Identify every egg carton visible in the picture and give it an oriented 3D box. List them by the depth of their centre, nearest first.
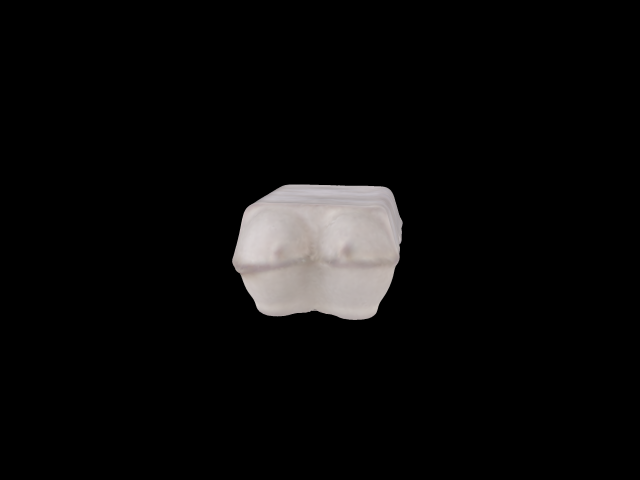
[{"bbox_3d":[0.004,0.001,0.400,0.107,0.069,0.150,2,14,8],"label":"egg carton"}]
